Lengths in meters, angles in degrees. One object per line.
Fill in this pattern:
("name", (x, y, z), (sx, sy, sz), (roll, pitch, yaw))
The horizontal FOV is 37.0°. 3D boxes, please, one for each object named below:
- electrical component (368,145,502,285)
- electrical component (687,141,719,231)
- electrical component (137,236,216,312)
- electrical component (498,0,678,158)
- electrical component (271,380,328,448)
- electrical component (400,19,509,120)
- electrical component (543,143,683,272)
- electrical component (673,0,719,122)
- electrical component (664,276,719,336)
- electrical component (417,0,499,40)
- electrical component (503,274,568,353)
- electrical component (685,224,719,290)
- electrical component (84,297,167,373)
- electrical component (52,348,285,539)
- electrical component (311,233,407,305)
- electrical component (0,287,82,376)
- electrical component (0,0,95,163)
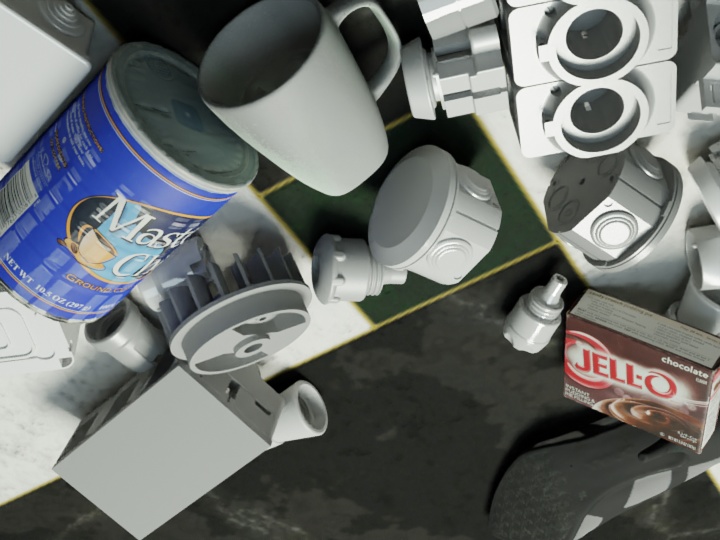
("electrical component", (0.046, -0.033, 0.674), (0.051, 0.080, 0.080), (23, 127, -30))
("electrical component", (0.247, -0.056, 0.686), (0.057, 0.058, 0.078), (-28, 129, 16))
("electrical component", (-0.122, 0.001, 0.718), (0.046, 0.040, 0.040), (-22, 131, 6))
("electrical component", (0.125, -0.141, 0.594), (0.089, 0.061, 0.150), (-10, 132, 4))
("electrical component", (-0.063, 0.116, 0.827), (0.065, 0.044, 0.044), (-25, 130, 23))
("electrical component", (0.054, -0.114, 0.620), (0.055, 0.048, 0.066), (-11, 155, 7))
("electrical component", (0.158, -0.043, 0.675), (0.051, 0.080, 0.080), (30, 123, -22))
("electrical component", (0.246, -0.117, 0.620), (0.121, 0.078, 0.063), (3, 161, -8))
("electrical component", (0.246, 0.034, 0.775), (0.045, 0.045, 0.055), (11, 131, -14))
("electrical component", (0.018, -0.179, 0.556), (0.074, 0.052, 0.138), (-18, 131, 11))
("electrical component", (0.129, 0.028, 0.768), (0.035, 0.035, 0.061), (14, 127, -17))
("electrical component", (0.266, -0.010, 0.717), (0.077, 0.079, 0.043), (-11, 102, 5))
("electrical component", (-0.163, 0.046, 0.755), (0.040, 0.040, 0.046), (-25, 135, 17))
("electrical component", (-0.140, 0.120, 0.797), (0.150, 0.061, 0.089), (-38, 107, 26))
("electrical component", (0.000, 0.000, 0.724), (0.062, 0.048, 0.048), (2, 132, -15))
("electrical component", (-0.248, 0.025, 0.715), (0.113, 0.057, 0.078), (-7, 132, 1))
("electrical component", (-0.206, -0.121, 0.592), (0.100, 0.048, 0.100), (33, 122, -30))
